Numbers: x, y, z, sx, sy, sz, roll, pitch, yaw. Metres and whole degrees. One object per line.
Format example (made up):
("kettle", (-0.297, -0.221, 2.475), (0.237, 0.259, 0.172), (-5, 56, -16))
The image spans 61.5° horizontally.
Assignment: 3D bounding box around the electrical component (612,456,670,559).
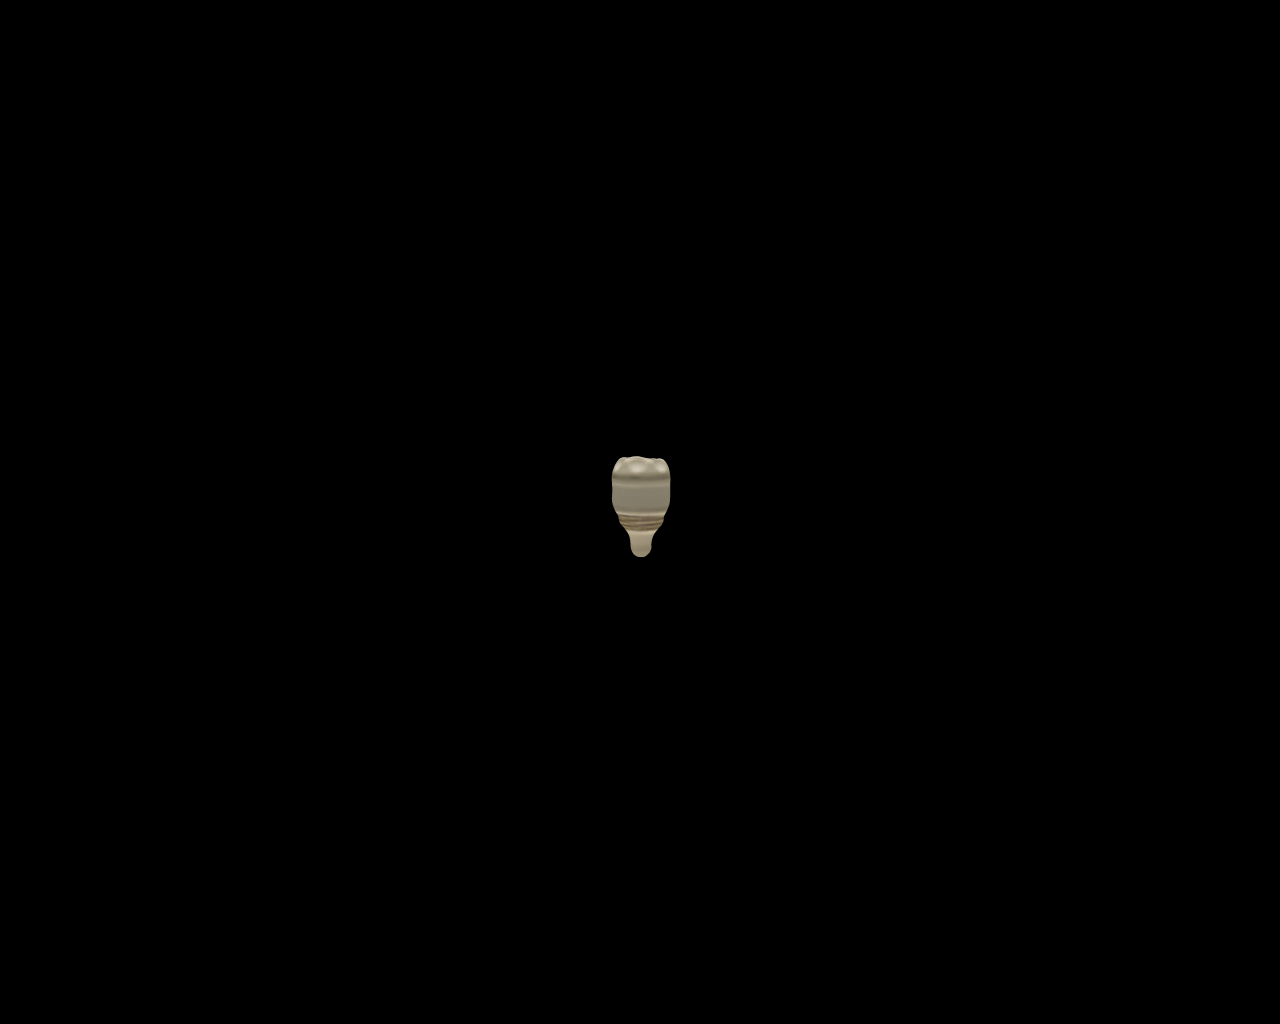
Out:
("electrical component", (0.001, -0.003, 0.650), (0.035, 0.061, 0.035), (0, 7, 0))
